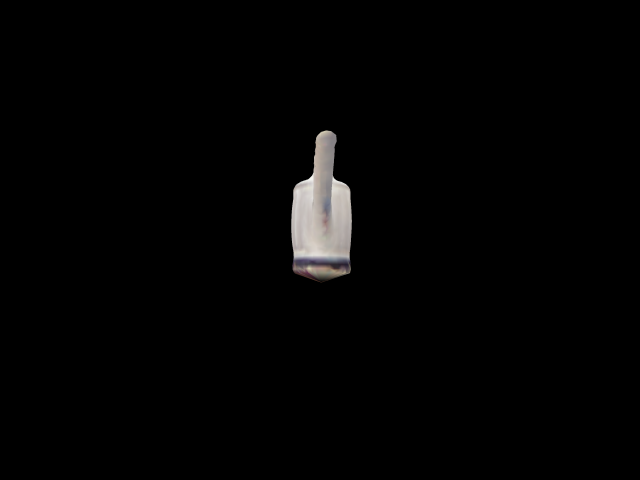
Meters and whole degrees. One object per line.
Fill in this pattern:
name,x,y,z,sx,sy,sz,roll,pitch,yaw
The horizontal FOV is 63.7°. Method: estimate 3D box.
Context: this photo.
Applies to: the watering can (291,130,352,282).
watering can,0.003,-0.043,0.850,0.104,0.226,0.346,0,-5,0
